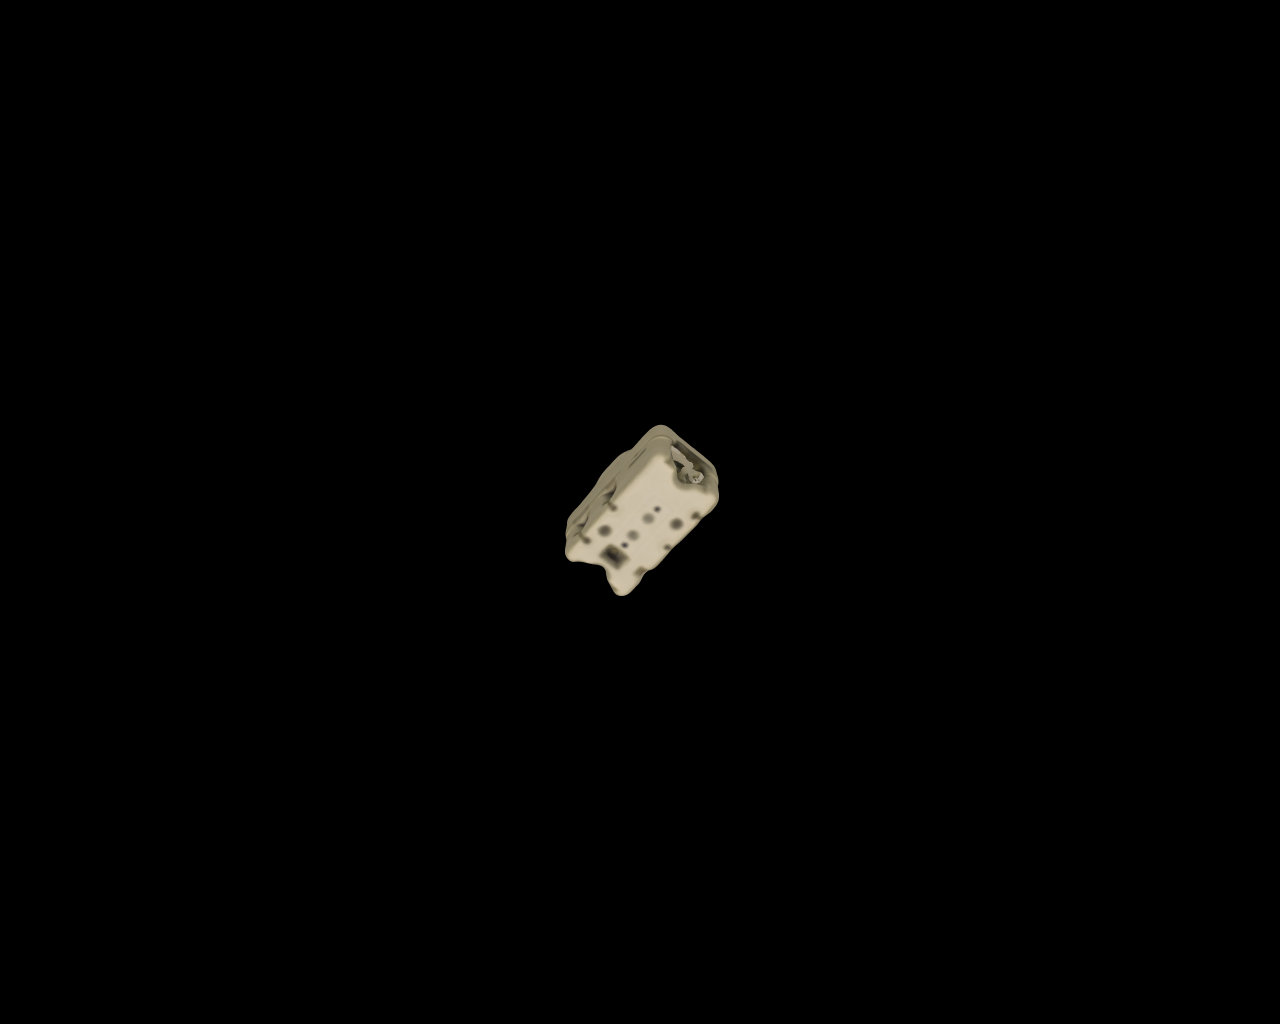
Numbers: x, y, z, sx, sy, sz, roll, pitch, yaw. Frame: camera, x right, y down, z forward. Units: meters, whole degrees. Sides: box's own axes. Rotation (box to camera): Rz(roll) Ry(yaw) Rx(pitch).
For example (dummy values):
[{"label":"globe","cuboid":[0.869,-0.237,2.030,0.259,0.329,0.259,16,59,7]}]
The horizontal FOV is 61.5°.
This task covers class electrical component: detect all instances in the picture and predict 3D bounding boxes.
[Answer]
[{"label":"electrical component","cuboid":[0.001,-0.003,0.650,0.050,0.089,0.056,38,20,-16]}]
